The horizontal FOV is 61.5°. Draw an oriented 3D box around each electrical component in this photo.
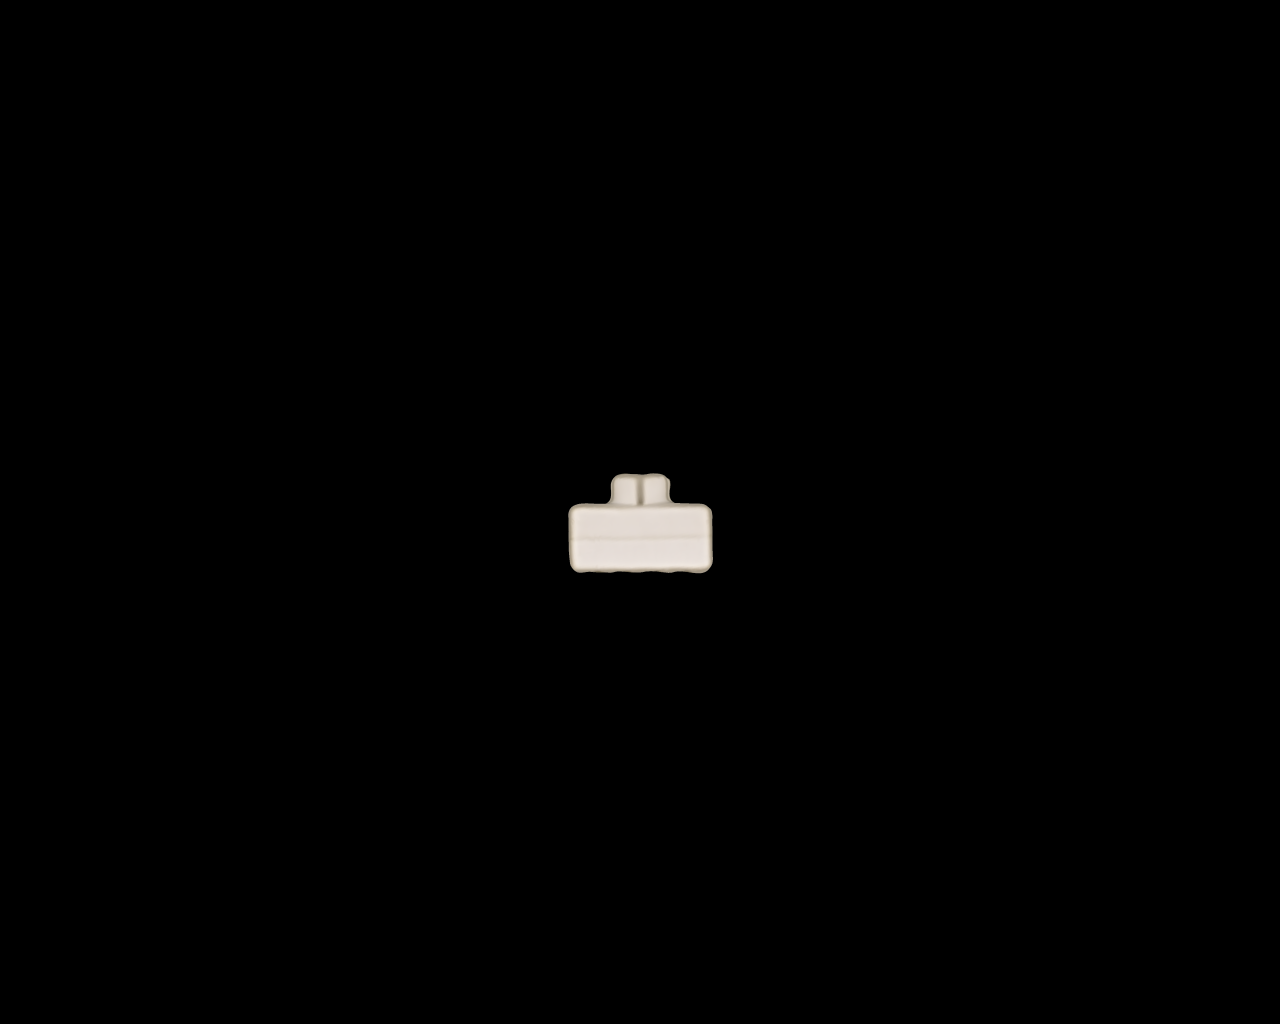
[{"bbox_3d":[0.001,-0.003,0.650,0.083,0.075,0.047,0,0,0],"label":"electrical component"}]
